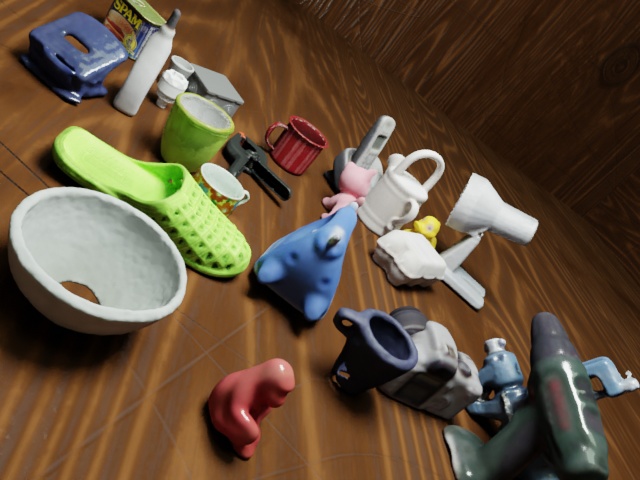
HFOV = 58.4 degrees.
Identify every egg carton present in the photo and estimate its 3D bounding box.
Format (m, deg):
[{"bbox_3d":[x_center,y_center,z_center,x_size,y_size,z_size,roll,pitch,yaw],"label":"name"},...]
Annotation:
[{"bbox_3d":[0.169,0.037,1.074,0.151,0.069,0.107,6,42,-51],"label":"egg carton"}]

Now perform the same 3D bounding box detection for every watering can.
[{"bbox_3d":[0.165,-0.108,1.155,0.101,0.194,0.172,10,39,-48],"label":"watering can"}]

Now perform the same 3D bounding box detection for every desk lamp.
[{"bbox_3d":[0.327,-0.004,1.190,0.203,0.213,0.118,42,25,2],"label":"desk lamp"}]

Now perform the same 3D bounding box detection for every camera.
[{"bbox_3d":[0.153,0.161,0.817,0.143,0.100,0.136,28,28,-24],"label":"camera"}]

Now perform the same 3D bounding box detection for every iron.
[{"bbox_3d":[0.008,0.003,0.820,0.119,0.141,0.258,39,25,-4],"label":"iron"}]

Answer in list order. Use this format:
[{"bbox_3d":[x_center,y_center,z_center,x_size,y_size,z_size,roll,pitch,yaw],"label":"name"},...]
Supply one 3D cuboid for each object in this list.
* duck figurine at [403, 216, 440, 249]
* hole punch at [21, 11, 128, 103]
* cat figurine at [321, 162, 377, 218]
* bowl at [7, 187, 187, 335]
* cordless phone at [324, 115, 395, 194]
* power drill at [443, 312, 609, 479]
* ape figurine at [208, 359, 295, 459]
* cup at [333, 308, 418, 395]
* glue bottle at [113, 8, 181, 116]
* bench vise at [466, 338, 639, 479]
[{"bbox_3d":[0.217,-0.011,1.197,0.105,0.086,0.077,14,36,-44],"label":"duck figurine"},{"bbox_3d":[-0.346,-0.263,0.815,0.108,0.091,0.101,41,25,0],"label":"hole punch"},{"bbox_3d":[0.060,-0.087,1.066,0.067,0.117,0.127,31,27,-19],"label":"cat figurine"},{"bbox_3d":[-0.216,0.032,0.542,0.168,0.074,0.167,32,27,-18],"label":"bowl"},{"bbox_3d":[0.112,-0.170,1.191,0.094,0.185,0.148,51,27,21],"label":"cordless phone"},{"bbox_3d":[0.259,0.227,0.731,0.076,0.208,0.229,29,28,-23],"label":"power drill"},{"bbox_3d":[-0.059,0.150,0.550,0.076,0.092,0.078,49,26,17],"label":"ape figurine"},{"bbox_3d":[0.049,0.141,0.711,0.118,0.095,0.091,34,26,-14],"label":"cup"},{"bbox_3d":[-0.254,-0.273,0.863,0.037,0.173,0.078,29,28,-24],"label":"glue bottle"},{"bbox_3d":[0.316,0.217,0.813,0.207,0.219,0.122,50,27,19],"label":"bench vise"}]
